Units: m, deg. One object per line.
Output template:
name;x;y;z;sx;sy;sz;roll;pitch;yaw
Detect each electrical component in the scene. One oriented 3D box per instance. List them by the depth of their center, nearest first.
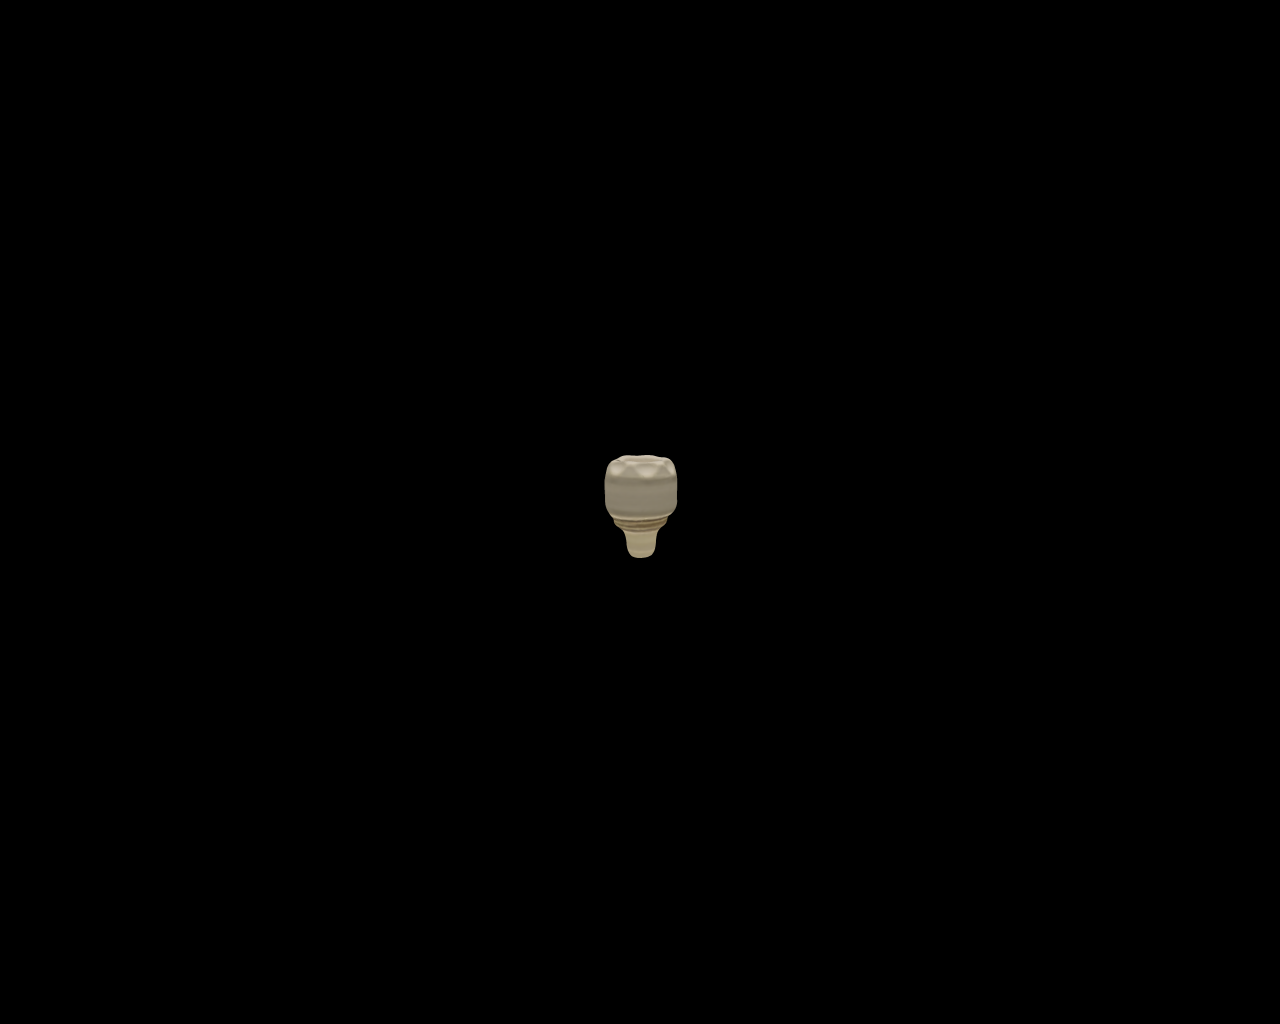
electrical component;0.001;-0.003;0.650;0.043;0.062;0.043;0;11;0
